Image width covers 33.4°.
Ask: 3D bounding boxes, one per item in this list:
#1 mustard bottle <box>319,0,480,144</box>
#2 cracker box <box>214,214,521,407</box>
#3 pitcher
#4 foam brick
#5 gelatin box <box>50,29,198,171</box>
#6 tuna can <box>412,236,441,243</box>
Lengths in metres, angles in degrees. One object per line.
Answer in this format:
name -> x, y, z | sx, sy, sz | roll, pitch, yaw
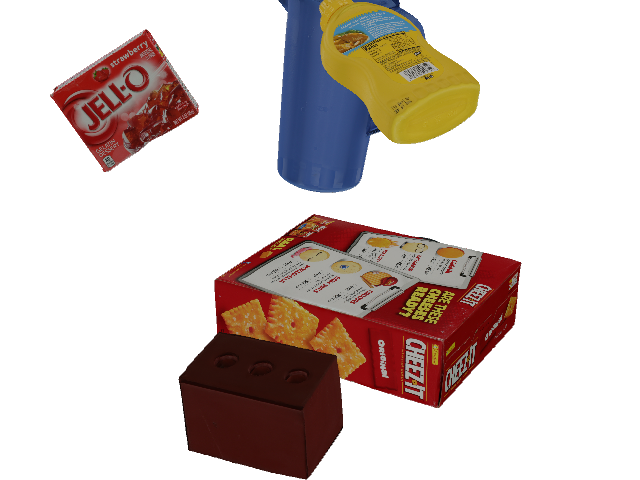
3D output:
mustard bottle -> 0.055, -0.169, 0.988 | 0.096, 0.058, 0.192 | -24, 53, -20
cracker box -> 0.042, 0.054, 0.919 | 0.214, 0.072, 0.163 | 14, 28, 28
pitcher -> 0.023, -0.183, 1.295 | 0.144, 0.243, 0.149 | -5, 28, -25
foam brick -> -0.033, 0.092, 0.604 | 0.078, 0.051, 0.053 | 9, 29, 20
gelatin box -> -0.149, -0.107, 0.819 | 0.089, 0.073, 0.030 | -31, 19, 5
tuna can -> 0.097, 0.030, 1.116 | 0.086, 0.034, 0.086 | -2, 31, 1
